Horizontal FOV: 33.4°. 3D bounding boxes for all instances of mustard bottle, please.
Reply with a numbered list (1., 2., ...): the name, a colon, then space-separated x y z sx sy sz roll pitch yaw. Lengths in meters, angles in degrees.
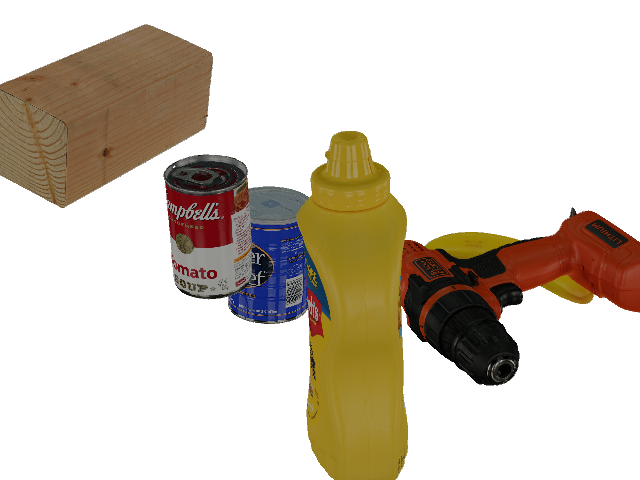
1. mustard bottle: 0.018 0.032 0.583 0.058 0.192 0.096 -4 28 -3

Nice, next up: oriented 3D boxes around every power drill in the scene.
1. power drill: 0.156 0.038 0.807 0.187 0.057 0.185 -10 28 -16

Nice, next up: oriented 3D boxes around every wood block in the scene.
1. wood block: -0.202 -0.124 1.014 0.090 0.091 0.205 27 38 21

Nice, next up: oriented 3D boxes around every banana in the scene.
1. banana: 0.190 0.025 1.103 0.198 0.037 0.069 11 48 26

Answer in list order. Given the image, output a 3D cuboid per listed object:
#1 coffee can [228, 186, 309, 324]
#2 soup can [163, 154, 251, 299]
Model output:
1. coffee can: -0.063 0.017 1.315 0.103 0.140 0.103 2 25 -1
2. soup can: -0.092 -0.011 0.885 0.068 0.102 0.068 0 30 0
